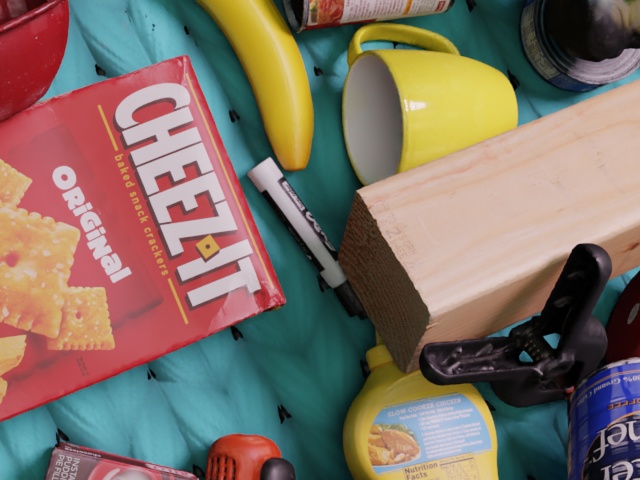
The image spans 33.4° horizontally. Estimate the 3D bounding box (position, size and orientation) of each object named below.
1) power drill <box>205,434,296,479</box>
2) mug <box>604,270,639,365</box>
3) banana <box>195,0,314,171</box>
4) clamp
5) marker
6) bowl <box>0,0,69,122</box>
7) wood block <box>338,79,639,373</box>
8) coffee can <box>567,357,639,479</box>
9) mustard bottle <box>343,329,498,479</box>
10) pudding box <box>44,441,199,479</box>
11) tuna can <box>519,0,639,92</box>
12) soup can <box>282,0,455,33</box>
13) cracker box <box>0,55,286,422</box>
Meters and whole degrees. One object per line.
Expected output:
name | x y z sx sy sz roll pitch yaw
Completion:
power drill | 0.002 0.205 0.601 0.057 0.188 0.184 17 73 -53
mug | 0.243 0.062 0.688 0.081 0.117 0.093 23 72 -4
banana | -0.059 -0.135 0.678 0.070 0.037 0.198 -43 95 7
clamp | 0.124 0.070 0.646 0.120 0.171 0.039 -25 58 3
marker | -0.004 0.001 0.687 0.020 0.020 0.121 -36 94 -11
bowl | -0.205 -0.096 0.598 0.162 0.162 0.055 -23 116 -12
wood block | 0.125 -0.009 0.655 0.205 0.091 0.090 -22 66 -18
coffee can | 0.197 0.154 0.627 0.102 0.103 0.140 27 39 -9
mustard bottle | 0.065 0.138 0.661 0.096 0.058 0.191 -9 74 -16
pudding box | -0.130 0.187 0.641 0.090 0.039 0.113 15 84 -11
tuna can | 0.180 -0.145 0.726 0.086 0.034 0.086 1 86 -11
soup can | 0.030 -0.173 0.680 0.102 0.068 0.068 -10 89 -13
cracker box | -0.149 0.004 0.631 0.213 0.072 0.164 -22 91 -12
